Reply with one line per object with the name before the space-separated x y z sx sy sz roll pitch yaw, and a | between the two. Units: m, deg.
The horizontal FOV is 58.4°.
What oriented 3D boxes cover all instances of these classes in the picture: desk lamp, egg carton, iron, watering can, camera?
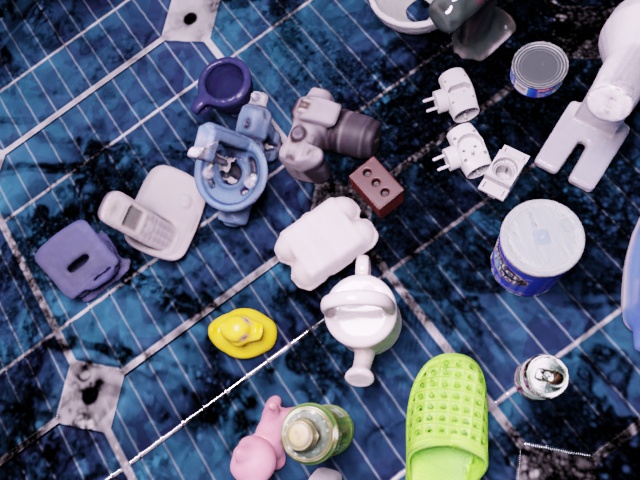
desk lamp | 0.409 -0.202 0.793 0.117 0.214 0.203 31 81 18
egg carton | 0.008 0.003 0.884 0.150 0.069 0.107 -36 71 -1
iron | 0.480 0.021 0.752 0.118 0.141 0.258 6 75 13
watering can | 0.059 0.106 0.778 0.101 0.194 0.172 -22 71 4
camera | 0.020 -0.166 0.915 0.136 0.101 0.143 18 78 15

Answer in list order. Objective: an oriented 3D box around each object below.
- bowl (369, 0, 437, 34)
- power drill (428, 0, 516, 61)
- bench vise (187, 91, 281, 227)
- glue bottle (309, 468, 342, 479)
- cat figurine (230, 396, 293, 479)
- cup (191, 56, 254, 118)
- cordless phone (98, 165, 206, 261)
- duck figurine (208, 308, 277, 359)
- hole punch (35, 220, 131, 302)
bowl | 0.166 -0.413 0.974 0.167 0.075 0.167 -3 73 10
power drill | 0.262 -0.382 0.876 0.230 0.209 0.075 -43 71 -4
bench vise | -0.141 -0.144 0.876 0.121 0.220 0.207 -4 73 10
glue bottle | -0.006 0.339 0.733 0.037 0.173 0.078 8 75 13
cat figurine | -0.080 0.283 0.793 0.067 0.118 0.128 19 78 16
cup | -0.159 -0.239 0.973 0.118 0.095 0.091 -42 71 -3
cordless phone | -0.261 -0.057 0.891 0.094 0.185 0.148 13 77 14
duck figurine | -0.124 0.137 0.861 0.104 0.086 0.077 2 74 11
hole punch | -0.387 0.035 0.937 0.108 0.091 0.101 -39 71 -2
